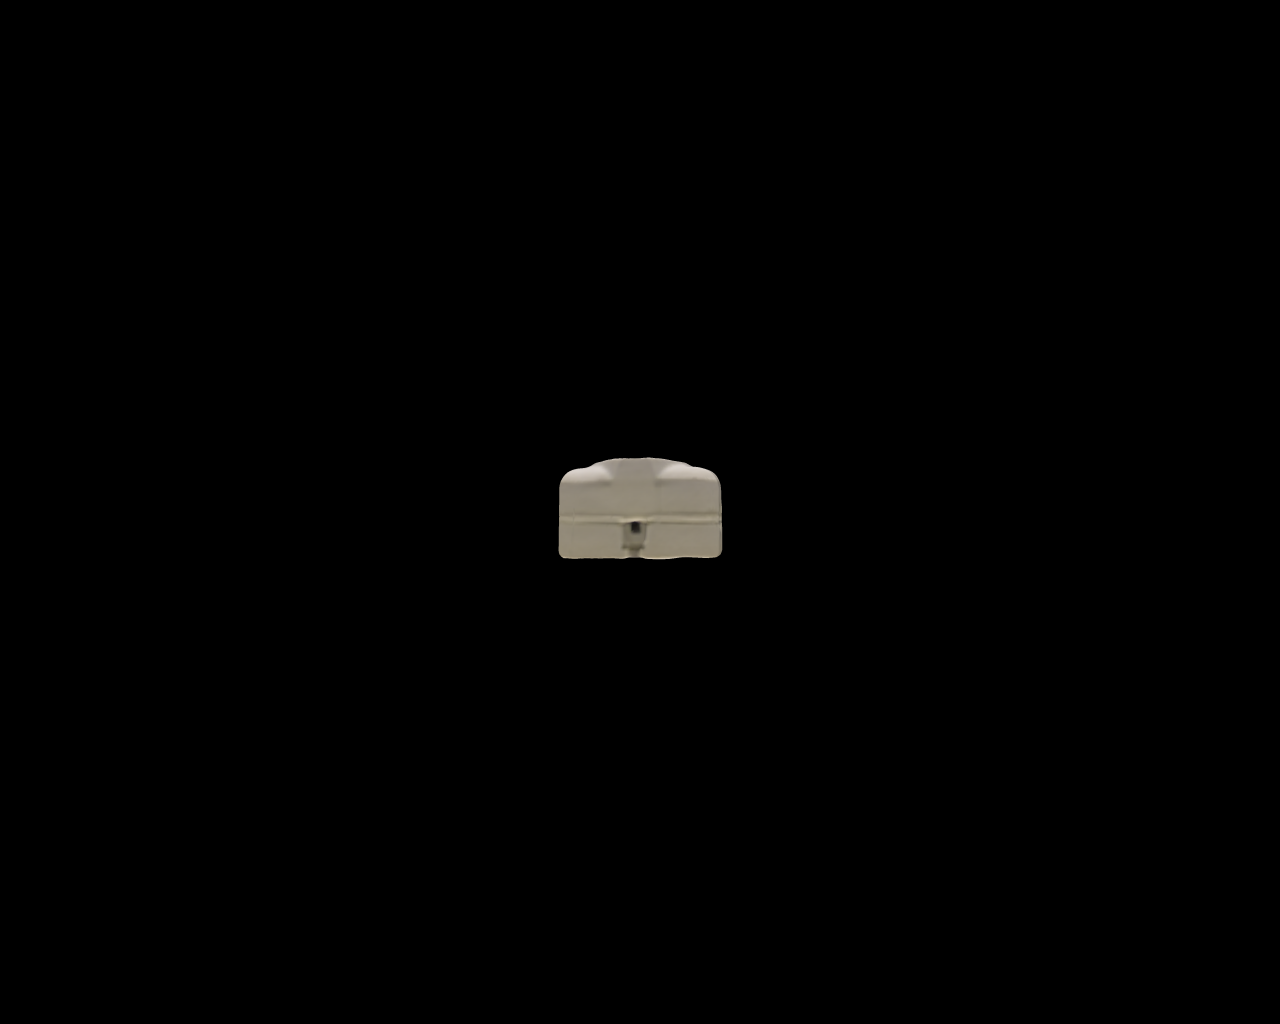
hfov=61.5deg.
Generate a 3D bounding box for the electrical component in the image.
[{"bbox_3d":[0.001,-0.003,0.650,0.095,0.059,0.054,0,0,9],"label":"electrical component"}]
